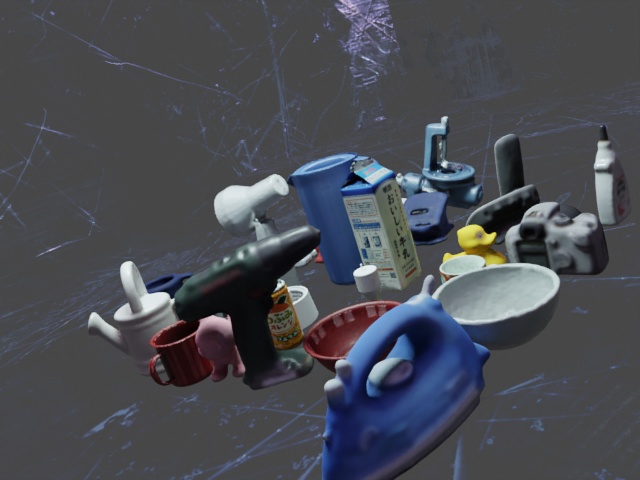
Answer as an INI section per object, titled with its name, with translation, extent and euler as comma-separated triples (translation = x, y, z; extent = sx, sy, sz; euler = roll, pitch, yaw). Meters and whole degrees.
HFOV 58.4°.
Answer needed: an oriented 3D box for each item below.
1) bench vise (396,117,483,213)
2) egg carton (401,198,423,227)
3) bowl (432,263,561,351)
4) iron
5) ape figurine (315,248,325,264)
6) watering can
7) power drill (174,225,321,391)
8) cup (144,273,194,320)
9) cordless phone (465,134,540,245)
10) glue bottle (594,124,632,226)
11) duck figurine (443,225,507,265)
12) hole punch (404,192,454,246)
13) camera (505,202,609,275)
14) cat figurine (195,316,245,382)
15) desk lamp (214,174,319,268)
[bench vise]
translation = 0.261, -0.168, 1.344
extent = 0.207, 0.220, 0.122
euler = -11, 17, 22
[egg carton]
translation = 0.161, -0.048, 1.324
extent = 0.150, 0.069, 0.107
euler = -25, 18, -25
[bowl]
translation = 0.234, 0.097, 0.752
extent = 0.167, 0.075, 0.167
euler = -16, 16, 5
[iron]
translation = 0.074, 0.151, 0.621
extent = 0.118, 0.141, 0.259
euler = 0, 24, 47
[ape figurine]
translation = 0.012, 0.005, 1.265
extent = 0.076, 0.092, 0.078
euler = -15, 16, 8
[watering can]
translation = -0.312, 0.133, 0.996
extent = 0.173, 0.194, 0.100
euler = -26, 18, -26
[power drill]
translation = -0.082, 0.102, 0.829
extent = 0.229, 0.209, 0.075
euler = -17, 16, 4
[cup]
translation = -0.309, 0.125, 1.201
extent = 0.118, 0.095, 0.091
euler = -22, 17, -15
[cordless phone]
translation = 0.336, -0.097, 1.087
extent = 0.148, 0.185, 0.094
euler = -24, 17, -20
[glue bottle]
translation = 0.502, -0.116, 0.996
extent = 0.037, 0.173, 0.078
euler = -1, 23, 46
[duck figurine]
translation = 0.257, 0.017, 0.972
extent = 0.104, 0.086, 0.078
euler = -11, 18, 24
[hole punch]
translation = 0.220, -0.045, 1.209
extent = 0.108, 0.091, 0.101
euler = -6, 20, 36
[camera]
translation = 0.386, -0.015, 0.915
extent = 0.142, 0.101, 0.137
euler = -1, 23, 45
[cat figurine]
translation = -0.151, 0.153, 0.896
extent = 0.067, 0.118, 0.128
euler = -13, 17, 16
[desk lamp]
translation = -0.124, -0.040, 1.338
extent = 0.202, 0.214, 0.118
euler = -9, 18, 29
